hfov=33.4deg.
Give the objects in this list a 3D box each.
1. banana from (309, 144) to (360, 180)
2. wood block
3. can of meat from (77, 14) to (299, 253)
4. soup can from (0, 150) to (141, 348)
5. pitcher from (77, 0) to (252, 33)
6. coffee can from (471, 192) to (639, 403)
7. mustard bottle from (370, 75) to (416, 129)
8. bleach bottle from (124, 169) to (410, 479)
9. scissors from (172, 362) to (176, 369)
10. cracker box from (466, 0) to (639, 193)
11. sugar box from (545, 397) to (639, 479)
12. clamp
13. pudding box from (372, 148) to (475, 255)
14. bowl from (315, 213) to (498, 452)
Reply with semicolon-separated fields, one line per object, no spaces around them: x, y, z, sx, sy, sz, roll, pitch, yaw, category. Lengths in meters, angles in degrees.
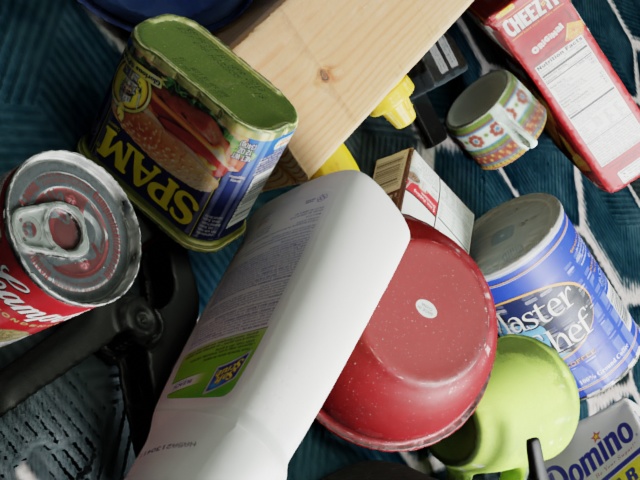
0.010;-0.006;0.727;0.069;0.037;0.198;-11;78;-31;banana
0.001;-0.129;0.678;0.205;0.090;0.090;-49;114;-32;wood block
-0.070;-0.058;0.571;0.102;0.084;0.057;40;35;11;can of meat
-0.137;0.010;0.465;0.068;0.102;0.068;28;51;-42;soup can
-0.066;-0.245;0.665;0.149;0.145;0.242;41;40;-28;pitcher
0.181;0.047;0.859;0.140;0.103;0.102;53;38;-20;coffee can
0.013;-0.163;0.790;0.191;0.058;0.096;53;40;-19;mustard bottle
-0.035;0.066;0.527;0.068;0.103;0.250;50;40;-17;bleach bottle
-0.050;0.156;0.573;0.096;0.016;0.202;18;58;-42;scissors
0.215;-0.162;0.993;0.213;0.072;0.164;49;10;-23;cracker box
0.237;0.218;0.809;0.048;0.093;0.176;28;32;-51;sugar box
-0.095;0.057;0.549;0.120;0.039;0.171;50;39;-27;clamp
0.074;0.000;0.802;0.090;0.039;0.113;44;43;-31;pudding box
0.053;0.050;0.673;0.162;0.055;0.162;6;72;-21;bowl
